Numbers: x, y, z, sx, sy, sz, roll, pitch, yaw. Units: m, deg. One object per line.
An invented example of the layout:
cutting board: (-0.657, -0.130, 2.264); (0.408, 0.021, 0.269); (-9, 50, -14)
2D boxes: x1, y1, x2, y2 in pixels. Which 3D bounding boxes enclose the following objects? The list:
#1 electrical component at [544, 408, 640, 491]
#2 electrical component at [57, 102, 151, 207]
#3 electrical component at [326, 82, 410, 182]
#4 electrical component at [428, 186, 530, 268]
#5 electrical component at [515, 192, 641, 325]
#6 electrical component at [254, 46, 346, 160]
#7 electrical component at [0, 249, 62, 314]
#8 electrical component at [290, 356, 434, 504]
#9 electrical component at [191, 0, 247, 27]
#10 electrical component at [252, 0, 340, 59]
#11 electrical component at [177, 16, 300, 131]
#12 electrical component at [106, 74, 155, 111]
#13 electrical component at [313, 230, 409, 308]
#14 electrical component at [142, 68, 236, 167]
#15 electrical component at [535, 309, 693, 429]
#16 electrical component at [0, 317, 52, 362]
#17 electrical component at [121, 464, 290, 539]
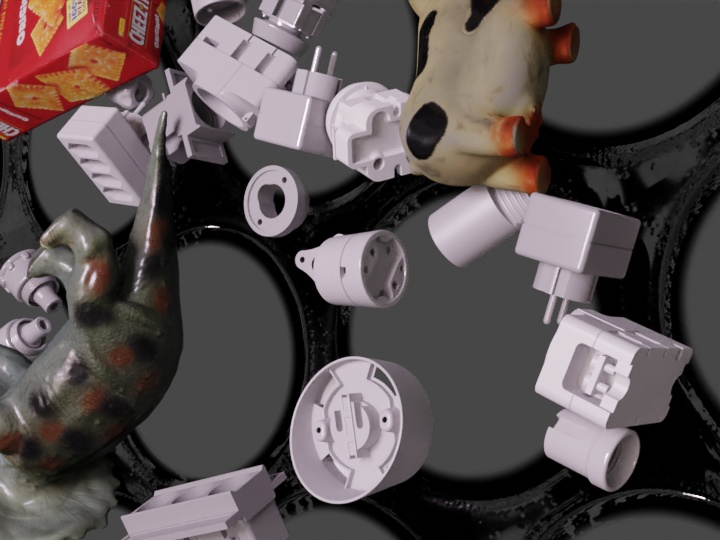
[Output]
electrical component: (0.143, 0.110, 0.665); (0.046, 0.040, 0.040); (21, 100, 41)
electrical component: (-0.200, -0.110, 0.918); (0.047, 0.083, 0.075); (9, 56, 37)
electrical component: (0.011, -0.100, 0.759); (0.057, 0.078, 0.058); (39, 139, 50)
electrical component: (0.090, -0.040, 0.711); (0.081, 0.043, 0.043); (-35, 67, 29)
electrical component: (0.130, -0.003, 0.665); (0.047, 0.066, 0.076); (20, 99, 36)
electrical component: (-0.033, -0.125, 0.794); (0.047, 0.066, 0.076); (18, 98, 36)
electrical component: (-0.301, 0.014, 0.999); (0.062, 0.048, 0.048); (43, 112, 23)
electrical component: (0.001, 0.110, 0.754); (0.099, 0.064, 0.099); (-3, 85, 36)
electrical component: (-0.122, -0.246, 0.883); (0.043, 0.043, 0.081); (-23, 74, 33)
electrical component: (-0.052, -0.197, 0.828); (0.066, 0.048, 0.055); (31, 98, 34)
electrical component: (-0.091, -0.146, 0.833); (0.089, 0.050, 0.055); (33, 80, 27)
electrical component: (-0.211, -0.163, 0.949); (0.061, 0.035, 0.035); (28, 103, 36)
electrical component: (0.000, 0.000, 0.769); (0.047, 0.055, 0.055); (-2, 85, 40)
electrical component: (-0.144, -0.121, 0.892); (0.064, 0.042, 0.081); (-28, 70, 33)
electrical component: (0.147, 0.057, 0.633); (0.056, 0.089, 0.050); (27, 103, 35)
electrical component: (-0.313, 0.065, 1.004); (0.062, 0.043, 0.043); (-33, 68, 29)
electrical component: (-0.119, 0.199, 0.836); (0.121, 0.079, 0.063); (-20, 97, 34)
